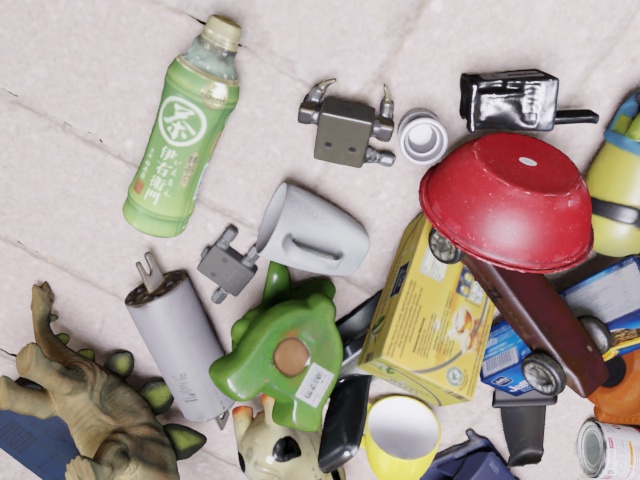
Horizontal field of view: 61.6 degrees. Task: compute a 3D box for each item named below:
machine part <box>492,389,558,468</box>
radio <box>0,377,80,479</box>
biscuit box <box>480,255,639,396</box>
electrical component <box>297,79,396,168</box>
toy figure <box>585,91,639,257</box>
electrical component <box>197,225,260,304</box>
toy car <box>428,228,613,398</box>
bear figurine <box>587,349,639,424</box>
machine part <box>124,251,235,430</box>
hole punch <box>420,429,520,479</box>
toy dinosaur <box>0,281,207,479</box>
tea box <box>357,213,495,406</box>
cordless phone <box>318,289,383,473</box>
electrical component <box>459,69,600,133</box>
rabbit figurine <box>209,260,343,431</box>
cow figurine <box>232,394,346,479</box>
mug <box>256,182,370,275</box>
[{"bbox_3d":[0.250,0.215,0.655,0.084,0.039,0.138,-7,111,3],"label":"machine part"},{"bbox_3d":[-0.316,0.264,0.715,0.131,0.073,0.229,-38,107,18],"label":"radio"},{"bbox_3d":[0.255,0.096,0.551,0.063,0.059,0.202,26,136,-23],"label":"biscuit box"},{"bbox_3d":[0.029,-0.115,0.530,0.102,0.045,0.078,8,143,5],"label":"electrical component"},{"bbox_3d":[0.297,-0.070,0.496,0.082,0.089,0.180,23,117,1],"label":"toy figure"},{"bbox_3d":[-0.109,0.031,0.617,0.063,0.021,0.094,36,113,-10],"label":"electrical component"},{"bbox_3d":[0.179,0.048,0.489,0.202,0.089,0.053,56,146,13],"label":"toy car"},{"bbox_3d":[0.369,0.149,0.588,0.196,0.132,0.120,19,117,-23],"label":"bear figurine"},{"bbox_3d":[-0.159,0.126,0.634,0.079,0.079,0.243,-14,111,12],"label":"machine part"},{"bbox_3d":[0.197,0.329,0.685,0.116,0.092,0.142,-33,103,14],"label":"hole punch"},{"bbox_3d":[-0.218,0.247,0.607,0.105,0.198,0.471,-37,73,19],"label":"toy dinosaur"},{"bbox_3d":[0.114,0.064,0.530,0.098,0.169,0.068,28,155,-5],"label":"tea box"},{"bbox_3d":[0.052,0.147,0.565,0.146,0.184,0.088,-39,101,20],"label":"cordless phone"},{"bbox_3d":[0.191,-0.127,0.490,0.119,0.075,0.047,0,114,10],"label":"electrical component"},{"bbox_3d":[-0.054,0.102,0.581,0.121,0.170,0.159,25,78,-20],"label":"rabbit figurine"},{"bbox_3d":[-0.025,0.278,0.657,0.085,0.127,0.194,-25,136,18],"label":"cow figurine"},{"bbox_3d":[-0.001,-0.002,0.552,0.107,0.110,0.080,19,106,-18],"label":"mug"}]
